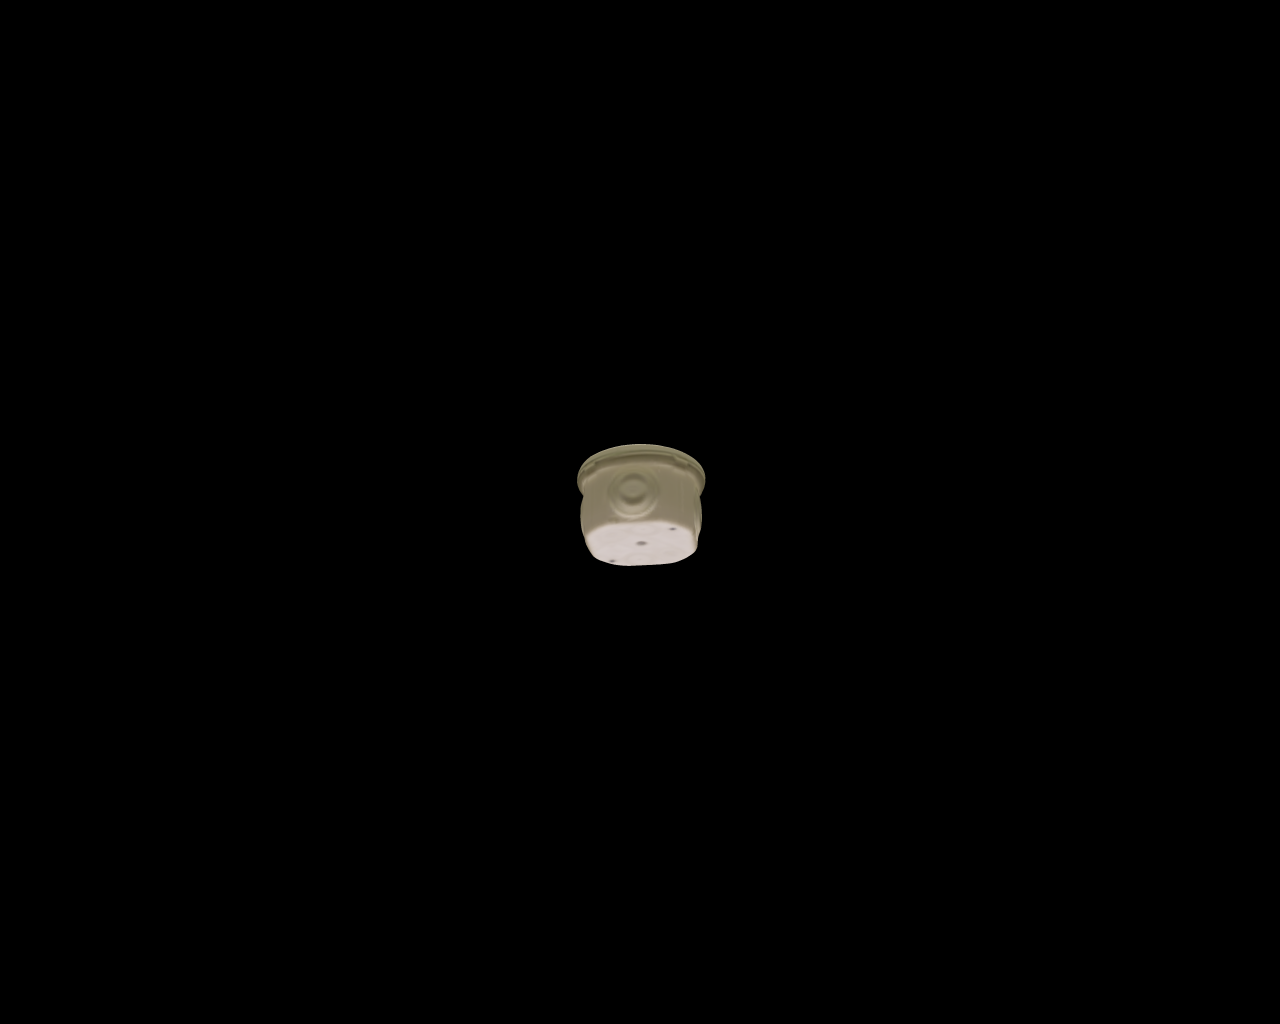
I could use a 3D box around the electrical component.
[{"bbox_3d":[0.001,-0.003,0.650,0.080,0.051,0.080,0,-26,0],"label":"electrical component"}]
